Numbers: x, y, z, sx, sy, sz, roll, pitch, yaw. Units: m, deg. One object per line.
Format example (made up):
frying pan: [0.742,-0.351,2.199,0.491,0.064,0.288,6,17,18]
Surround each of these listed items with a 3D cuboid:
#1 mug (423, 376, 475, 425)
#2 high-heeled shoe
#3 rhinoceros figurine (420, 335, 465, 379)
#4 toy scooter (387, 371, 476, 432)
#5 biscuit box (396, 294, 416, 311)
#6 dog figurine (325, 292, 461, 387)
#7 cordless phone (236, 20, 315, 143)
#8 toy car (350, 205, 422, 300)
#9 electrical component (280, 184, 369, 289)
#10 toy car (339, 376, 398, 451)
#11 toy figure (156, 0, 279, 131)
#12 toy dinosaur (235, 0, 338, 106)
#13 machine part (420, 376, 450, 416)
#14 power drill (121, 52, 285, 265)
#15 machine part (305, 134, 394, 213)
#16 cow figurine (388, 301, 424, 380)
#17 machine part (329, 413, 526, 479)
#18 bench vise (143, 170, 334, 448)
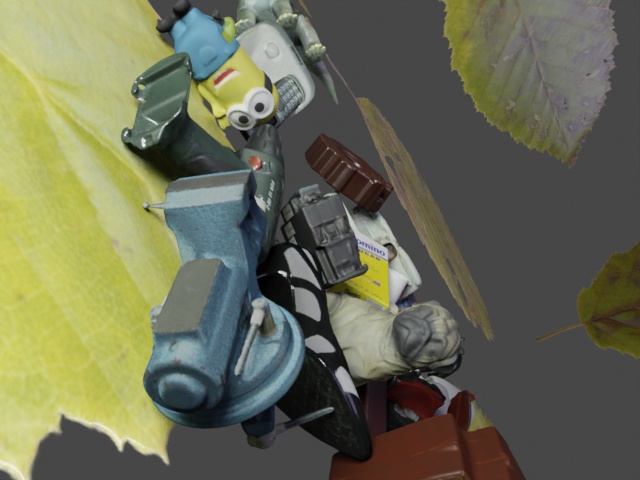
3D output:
mug: [0.228,0.315,1.011,0.107,0.081,0.110,44,33,-21]
high-heeled shoe: [0.000,0.106,0.585,0.145,0.086,0.249,-12,60,-54]
rhinoceros figurine: [0.246,0.228,1.102,0.190,0.112,0.073,55,22,-51]
toy scooter: [0.170,0.256,0.795,0.184,0.075,0.135,36,51,1]
biscuit box: [0.139,0.076,1.075,0.062,0.059,0.203,31,38,-62]
dog figurine: [0.070,0.103,0.653,0.121,0.191,0.172,49,23,-42]
cordless phone: [-0.096,-0.230,0.809,0.146,0.089,0.184,57,40,-25]
toy car: [0.118,0.019,1.022,0.202,0.073,0.056,59,12,15]
electrical component: [-0.001,-0.002,0.707,0.134,0.058,0.115,68,-23,3]
toy car: [0.061,0.216,0.703,0.089,0.053,0.202,44,30,-26]
toy figure: [-0.122,-0.223,0.690,0.180,0.082,0.089,48,44,-24]
toy dinosaur: [-0.079,-0.416,1.017,0.404,0.131,0.192,43,29,-62]
machine part: [0.182,0.317,0.870,0.079,0.079,0.243,56,20,-27]
power drill: [-0.110,-0.097,0.583,0.207,0.086,0.232,54,28,-49]
machine part: [0.053,-0.127,0.992,0.179,0.056,0.179,34,17,-12]
cow figurine: [0.117,0.190,0.862,0.167,0.068,0.098,62,25,-1]
machine part: [0.111,0.280,0.524,0.200,0.201,0.087,59,18,-17]
bench vise: [-0.071,0.073,0.439,0.224,0.129,0.240,-103,-179,-55]
